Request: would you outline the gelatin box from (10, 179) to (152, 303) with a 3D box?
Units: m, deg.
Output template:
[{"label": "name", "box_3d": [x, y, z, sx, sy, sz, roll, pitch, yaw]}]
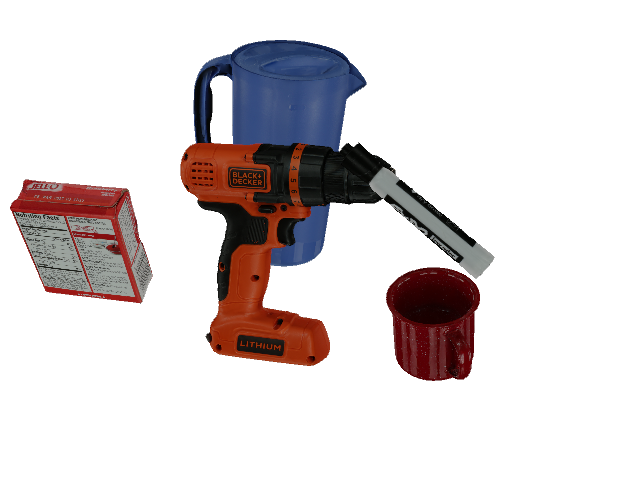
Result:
[{"label": "gelatin box", "box_3d": [-0.159, 0.001, 0.719, 0.073, 0.030, 0.089, 5, -43, 12]}]

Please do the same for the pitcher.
[{"label": "pitcher", "box_3d": [-0.051, -0.098, 1.214, 0.144, 0.243, 0.149, -21, 38, -40]}]

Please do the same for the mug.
[{"label": "mug", "box_3d": [0.120, 0.093, 1.071, 0.093, 0.081, 0.117, -19, 38, -17]}]

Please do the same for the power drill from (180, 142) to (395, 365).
[{"label": "power drill", "box_3d": [-0.028, 0.009, 0.910, 0.185, 0.188, 0.057, 5, 15, 17]}]

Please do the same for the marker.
[{"label": "marker", "box_3d": [0.061, -0.021, 0.691, 0.121, 0.020, 0.020, 41, 3, 4]}]
